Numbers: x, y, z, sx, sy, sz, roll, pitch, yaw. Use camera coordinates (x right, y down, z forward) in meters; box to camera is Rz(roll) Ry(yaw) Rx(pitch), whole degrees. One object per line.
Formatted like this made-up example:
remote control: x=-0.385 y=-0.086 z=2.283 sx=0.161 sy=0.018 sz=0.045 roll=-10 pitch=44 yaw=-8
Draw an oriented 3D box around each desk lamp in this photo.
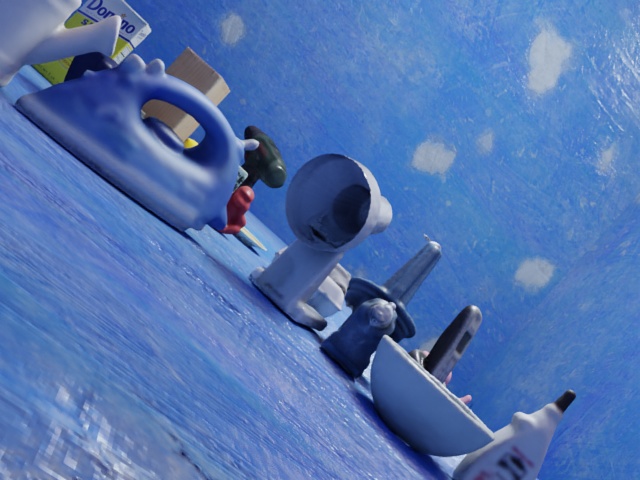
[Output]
desk lamp: x=0.007 y=0.003 z=0.777 sx=0.117 sy=0.213 sz=0.204 roll=42 pitch=-1 yaw=23

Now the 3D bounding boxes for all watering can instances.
watering can: x=-0.269 y=-0.242 z=0.535 sx=0.100 sy=0.194 sz=0.174 roll=42 pitch=-1 yaw=40

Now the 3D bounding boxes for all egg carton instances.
egg carton: x=-0.024 y=0.078 z=1.058 sx=0.151 sy=0.069 sz=0.107 roll=43 pitch=-1 yaw=-19

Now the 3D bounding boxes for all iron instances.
iron: x=-0.175 y=-0.119 z=0.626 sx=0.118 sy=0.141 sz=0.259 roll=42 pitch=-1 yaw=37

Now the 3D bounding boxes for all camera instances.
camera: x=-0.008 y=0.074 z=1.229 sx=0.137 sy=0.101 sz=0.143 roll=43 pitch=-1 yaw=-11

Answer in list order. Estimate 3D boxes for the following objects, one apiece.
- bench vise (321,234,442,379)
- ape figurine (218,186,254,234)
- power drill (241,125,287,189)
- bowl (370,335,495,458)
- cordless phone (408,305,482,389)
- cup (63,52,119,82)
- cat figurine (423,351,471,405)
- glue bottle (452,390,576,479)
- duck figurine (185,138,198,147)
bench vise: x=0.106 y=0.090 z=0.791 sx=0.122 sy=0.219 sz=0.207 roll=43 pitch=-1 yaw=-12
ape figurine: x=-0.151 y=-0.056 z=0.978 sx=0.078 sy=0.092 sz=0.076 roll=43 pitch=-1 yaw=-18
power drill: x=-0.172 y=-0.149 z=1.278 sx=0.076 sy=0.208 sz=0.228 roll=43 pitch=-1 yaw=-43
bowl: x=0.112 y=0.191 z=0.655 sx=0.167 sy=0.074 sz=0.167 roll=43 pitch=-1 yaw=1
cordless phone: x=0.185 y=0.187 z=0.838 sx=0.094 sy=0.185 sz=0.148 roll=42 pitch=-1 yaw=33
cup: x=-0.298 y=-0.198 z=0.750 sx=0.092 sy=0.095 sz=0.117 roll=43 pitch=-1 yaw=-20
cat figurine: x=0.201 y=0.250 z=0.979 sx=0.128 sy=0.117 sz=0.067 roll=43 pitch=-1 yaw=-1
glue bottle: x=0.239 y=0.242 z=0.674 sx=0.078 sy=0.173 sz=0.037 roll=43 pitch=-1 yaw=-6
duck figurine: x=-0.298 y=-0.182 z=1.231 sx=0.077 sy=0.086 sz=0.105 roll=42 pitch=-1 yaw=42
